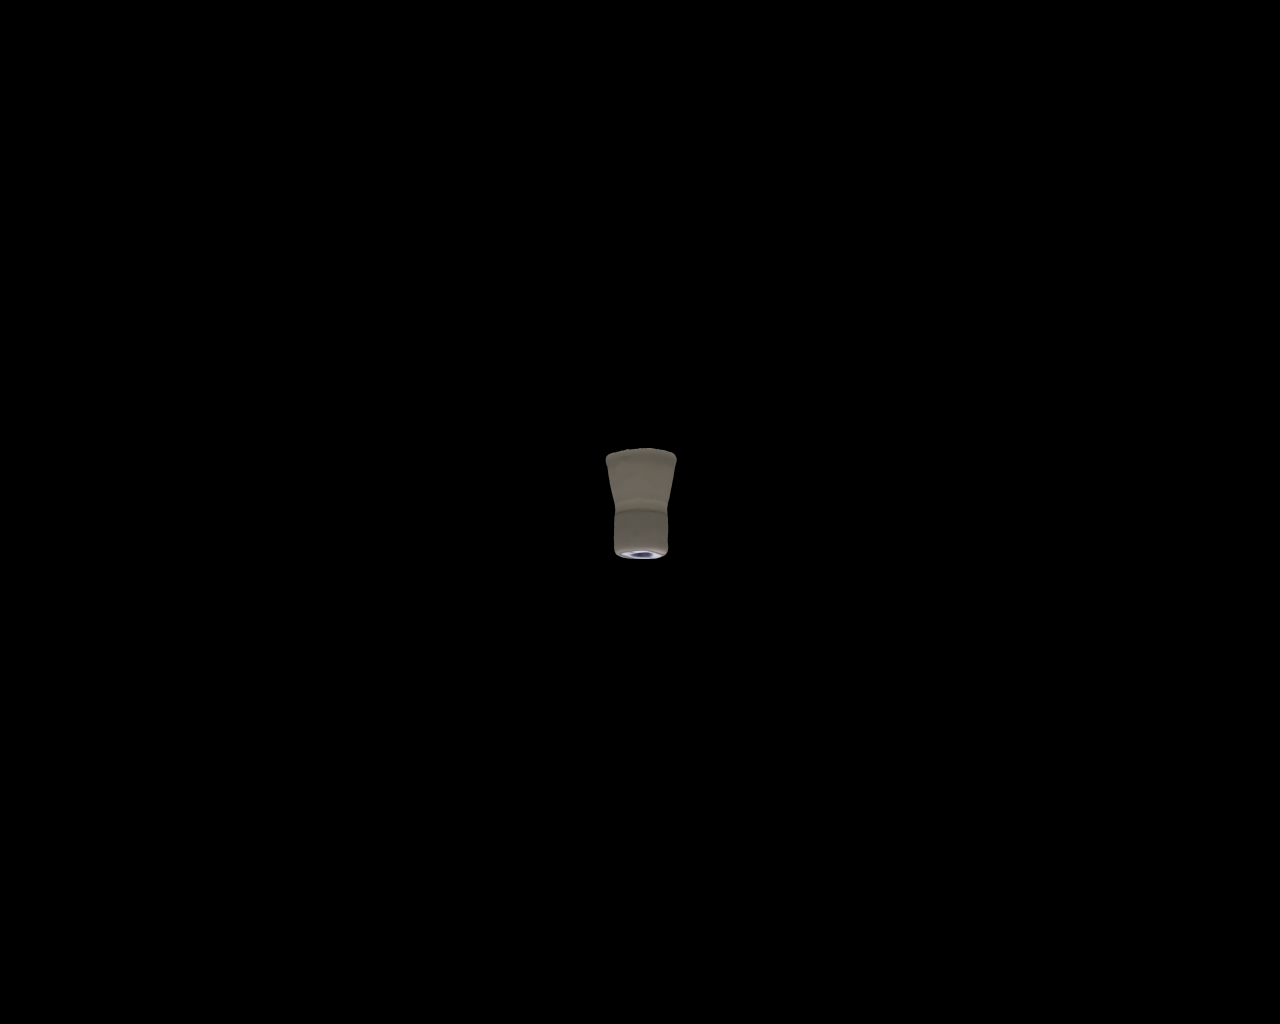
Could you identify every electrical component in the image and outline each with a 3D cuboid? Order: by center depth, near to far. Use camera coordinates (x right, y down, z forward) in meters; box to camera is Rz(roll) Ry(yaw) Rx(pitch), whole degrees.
[{"bbox_3d":[0.001,-0.003,0.650,0.044,0.065,0.044,0,-13,0],"label":"electrical component"}]
